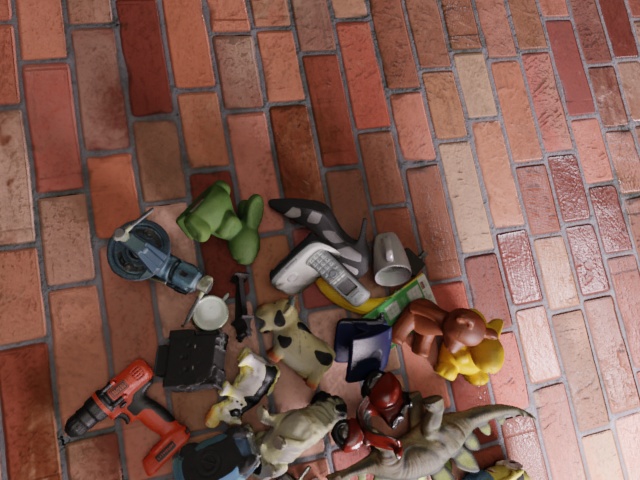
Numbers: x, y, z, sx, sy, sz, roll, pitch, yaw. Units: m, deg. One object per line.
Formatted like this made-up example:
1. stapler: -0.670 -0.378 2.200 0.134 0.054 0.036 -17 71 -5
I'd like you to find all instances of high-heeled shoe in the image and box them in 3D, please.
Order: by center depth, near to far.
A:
1. high-heeled shoe: -0.002 -0.004 1.181 0.249 0.086 0.145 14 107 6

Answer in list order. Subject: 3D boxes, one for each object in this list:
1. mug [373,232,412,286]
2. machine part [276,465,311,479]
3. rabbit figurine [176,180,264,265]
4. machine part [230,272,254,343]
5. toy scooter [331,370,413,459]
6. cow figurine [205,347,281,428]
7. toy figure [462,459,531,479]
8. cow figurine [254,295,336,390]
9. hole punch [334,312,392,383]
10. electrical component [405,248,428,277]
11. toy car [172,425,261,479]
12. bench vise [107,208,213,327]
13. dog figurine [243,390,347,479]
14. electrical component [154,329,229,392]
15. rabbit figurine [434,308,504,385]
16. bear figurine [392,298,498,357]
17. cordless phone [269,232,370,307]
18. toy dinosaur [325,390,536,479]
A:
1. mug: 0.148 0.031 1.175 0.081 0.109 0.107 -16 49 10
2. machine part: -0.095 0.538 1.035 0.079 0.079 0.243 41 73 -4
3. rabbit figurine: -0.188 -0.030 1.119 0.170 0.121 0.159 47 64 -21
4. machine part: -0.160 0.135 1.096 0.039 0.084 0.139 0 70 -20
5. toy scooter: 0.120 0.345 1.036 0.135 0.075 0.184 23 57 32
6. cow figurine: -0.154 0.307 1.067 0.098 0.068 0.167 33 82 -10
7. toy figure: 0.367 0.531 1.151 0.180 0.082 0.089 -12 102 -23
8. cow figurine: -0.053 0.200 1.107 0.195 0.085 0.127 39 79 -2
9. hole punch: 0.094 0.227 1.113 0.116 0.092 0.142 0 108 -12
10. electrical component: 0.204 0.050 1.231 0.063 0.021 0.094 45 73 -2
11. toy car: -0.190 0.427 1.018 0.162 0.102 0.109 -26 58 -12
12. bench vise: -0.312 0.035 1.003 0.224 0.240 0.129 37 76 11
13. dog figurine: -0.043 0.394 1.077 0.190 0.172 0.121 2 44 -40
14. electrical component: -0.250 0.233 1.038 0.134 0.058 0.115 -6 61 9
15. rabbit figurine: 0.343 0.237 1.153 0.122 0.173 0.162 23 79 -5
16. bear figurine: 0.253 0.192 1.108 0.120 0.196 0.132 31 84 -31
17. cordless phone: 0.002 0.087 1.122 0.184 0.089 0.146 45 108 -6
18. toy dinosaur: 0.235 0.421 1.130 0.471 0.105 0.198 -23 93 -8
